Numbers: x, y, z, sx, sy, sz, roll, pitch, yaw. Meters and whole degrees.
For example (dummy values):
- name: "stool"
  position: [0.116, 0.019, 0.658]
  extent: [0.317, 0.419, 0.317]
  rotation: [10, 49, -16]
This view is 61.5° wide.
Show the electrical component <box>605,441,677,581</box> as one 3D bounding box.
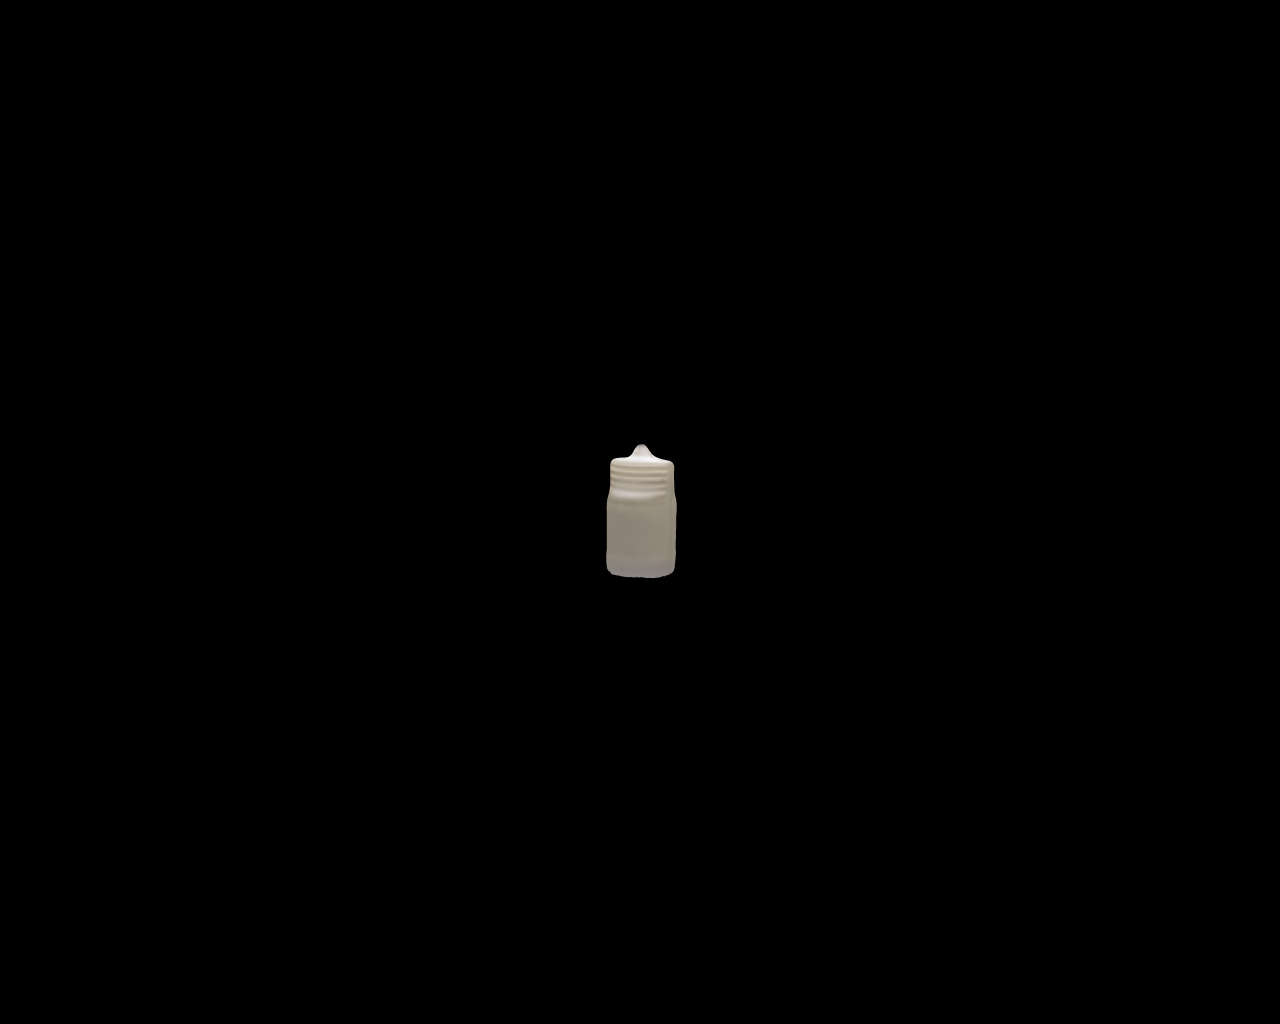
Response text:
- name: "electrical component"
  position: [0.001, -0.003, 0.650]
  extent: [0.043, 0.080, 0.043]
  rotation: [0, 9, 0]
